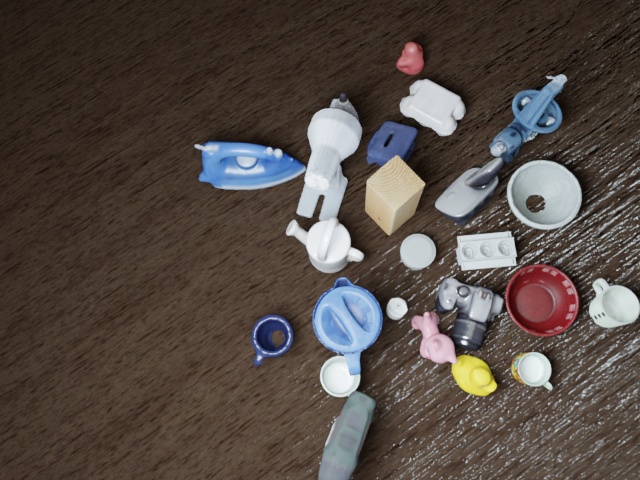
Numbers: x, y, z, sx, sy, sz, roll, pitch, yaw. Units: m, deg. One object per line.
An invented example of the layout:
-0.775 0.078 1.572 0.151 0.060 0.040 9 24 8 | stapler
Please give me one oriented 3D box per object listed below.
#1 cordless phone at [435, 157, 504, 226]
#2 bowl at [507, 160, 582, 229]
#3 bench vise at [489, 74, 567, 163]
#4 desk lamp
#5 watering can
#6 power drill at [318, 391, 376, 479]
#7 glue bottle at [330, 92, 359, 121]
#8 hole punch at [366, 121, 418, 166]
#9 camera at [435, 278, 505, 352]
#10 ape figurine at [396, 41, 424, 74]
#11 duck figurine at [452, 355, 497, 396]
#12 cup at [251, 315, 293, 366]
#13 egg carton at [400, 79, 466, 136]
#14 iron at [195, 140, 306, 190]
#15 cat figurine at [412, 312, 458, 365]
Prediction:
0.342 -0.118 1.291 0.094 0.185 0.148 42 82 11 | cordless phone
0.512 -0.097 1.335 0.167 0.075 0.167 -1 76 2 | bowl
0.485 -0.272 1.304 0.121 0.220 0.207 27 79 9 | bench vise
0.017 -0.165 1.302 0.118 0.213 0.203 15 77 6 | desk lamp
0.011 0.007 1.270 0.172 0.194 0.101 -1 76 3 | watering can
0.049 0.421 1.160 0.075 0.208 0.230 21 78 8 | power drill
0.054 -0.305 1.355 0.078 0.173 0.037 18 78 7 | glue bottle
0.170 -0.227 1.374 0.101 0.091 0.109 28 79 9 | hole punch
0.323 0.167 1.265 0.143 0.101 0.137 18 78 7 | camera
0.227 -0.461 1.428 0.078 0.092 0.076 -28 77 -4 | ape figurine
0.338 0.293 1.241 0.104 0.086 0.077 40 81 11 | duck figurine
-0.107 0.228 1.272 0.091 0.095 0.118 28 79 9 | cup
0.277 -0.325 1.404 0.150 0.069 0.107 30 79 9 | egg carton
-0.165 -0.195 1.354 0.258 0.141 0.119 0 76 3 | iron
0.251 0.216 1.248 0.067 0.118 0.128 -17 76 -2 | cat figurine
